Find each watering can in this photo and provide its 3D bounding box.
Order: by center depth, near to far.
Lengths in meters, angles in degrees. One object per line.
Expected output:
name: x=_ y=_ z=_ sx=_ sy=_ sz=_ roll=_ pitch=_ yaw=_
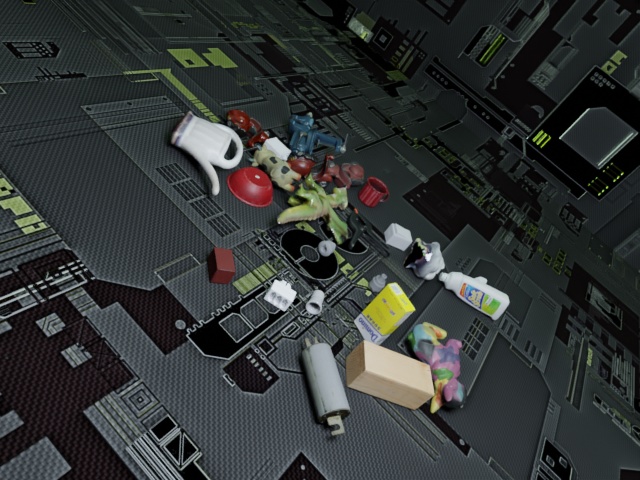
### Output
watering can: x=-0.354 y=-0.279 z=1.581 sx=0.223 sy=0.102 sz=0.356 roll=26 pitch=35 yaw=-13

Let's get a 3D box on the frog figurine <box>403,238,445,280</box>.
frog figurine: x=0.390 y=0.077 z=1.799 sx=0.158 sy=0.122 sz=0.140 roll=27 pitch=67 yaw=-29

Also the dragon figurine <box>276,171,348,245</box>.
dragon figurine: x=0.005 y=-0.084 z=1.673 sx=0.242 sy=0.120 sz=0.419 roll=40 pitch=35 yaw=-9
